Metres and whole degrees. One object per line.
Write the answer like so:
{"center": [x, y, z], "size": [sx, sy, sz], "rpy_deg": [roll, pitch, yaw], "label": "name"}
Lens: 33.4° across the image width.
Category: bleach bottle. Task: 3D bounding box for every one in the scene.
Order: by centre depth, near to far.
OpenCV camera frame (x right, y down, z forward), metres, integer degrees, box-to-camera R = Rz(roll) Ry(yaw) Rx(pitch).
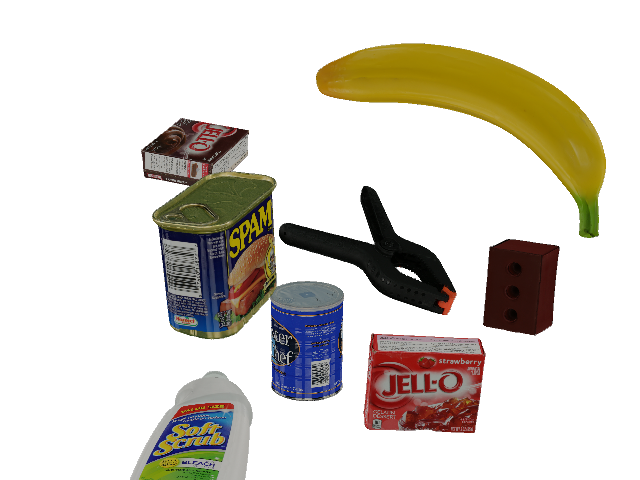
{"center": [-0.116, 0.191, 0.953], "size": [0.102, 0.068, 0.251], "rpy_deg": [-1, 22, 1], "label": "bleach bottle"}

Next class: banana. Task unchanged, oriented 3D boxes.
{"center": [0.092, -0.078, 0.636], "size": [0.198, 0.069, 0.037], "rpy_deg": [31, -8, 18], "label": "banana"}

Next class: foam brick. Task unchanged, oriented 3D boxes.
{"center": [0.186, 0.042, 0.986], "size": [0.053, 0.078, 0.051], "rpy_deg": [9, 15, 29], "label": "foam brick"}

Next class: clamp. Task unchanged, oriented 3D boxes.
{"center": [0.064, 0.018, 1.238], "size": [0.164, 0.036, 0.210], "rpy_deg": [-20, 50, -38], "label": "clamp"}

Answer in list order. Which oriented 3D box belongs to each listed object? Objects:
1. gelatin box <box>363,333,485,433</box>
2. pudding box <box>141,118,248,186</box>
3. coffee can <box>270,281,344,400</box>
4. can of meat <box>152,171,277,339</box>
{"center": [0.081, 0.113, 0.839], "size": [0.089, 0.073, 0.030], "rpy_deg": [2, 25, -1], "label": "gelatin box"}
{"center": [-0.145, -0.103, 1.252], "size": [0.090, 0.039, 0.113], "rpy_deg": [11, 31, 15], "label": "pudding box"}
{"center": [-0.019, 0.140, 1.497], "size": [0.103, 0.140, 0.103], "rpy_deg": [0, 18, 0], "label": "coffee can"}
{"center": [-0.069, 0.009, 0.735], "size": [0.057, 0.084, 0.102], "rpy_deg": [7, 24, 20], "label": "can of meat"}
